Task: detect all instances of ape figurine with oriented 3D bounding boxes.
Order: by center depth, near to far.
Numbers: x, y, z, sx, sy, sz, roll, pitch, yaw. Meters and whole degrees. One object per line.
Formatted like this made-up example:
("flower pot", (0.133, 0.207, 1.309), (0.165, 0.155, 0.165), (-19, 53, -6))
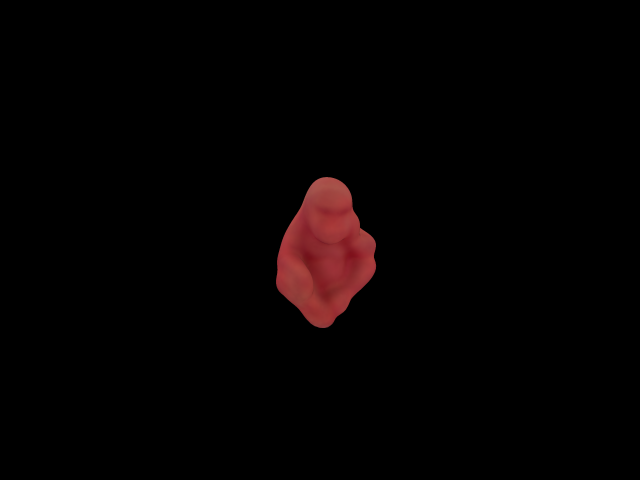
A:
("ape figurine", (0.004, 0.001, 0.400), (0.078, 0.092, 0.076), (-9, 30, -16))
